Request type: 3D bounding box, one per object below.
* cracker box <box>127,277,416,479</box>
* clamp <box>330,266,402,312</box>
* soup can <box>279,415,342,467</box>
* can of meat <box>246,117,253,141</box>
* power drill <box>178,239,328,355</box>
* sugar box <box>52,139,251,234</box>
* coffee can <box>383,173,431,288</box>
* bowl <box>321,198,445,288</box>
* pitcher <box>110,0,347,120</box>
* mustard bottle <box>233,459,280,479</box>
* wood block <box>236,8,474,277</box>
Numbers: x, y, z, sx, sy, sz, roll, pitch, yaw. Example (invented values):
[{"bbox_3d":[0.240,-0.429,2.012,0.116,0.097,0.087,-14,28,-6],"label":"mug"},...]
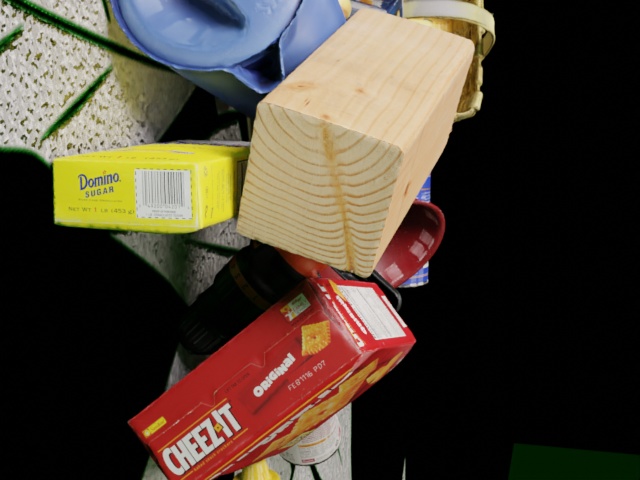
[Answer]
[{"bbox_3d":[-0.023,0.105,0.801,0.072,0.164,0.213,52,10,12],"label":"cracker box"},{"bbox_3d":[-0.006,0.001,0.963,0.120,0.172,0.039,20,113,-43],"label":"clamp"},{"bbox_3d":[-0.018,0.156,1.003,0.068,0.068,0.102,-71,158,-45],"label":"soup can"},{"bbox_3d":[-0.025,-0.089,0.962,0.083,0.057,0.102,-57,146,-64],"label":"can of meat"},{"bbox_3d":[-0.032,-0.006,0.835,0.057,0.185,0.187,45,19,-18],"label":"power drill"},{"bbox_3d":[-0.087,-0.039,0.683,0.176,0.093,0.048,-36,128,-71],"label":"sugar box"},{"bbox_3d":[0.078,-0.021,1.250,0.102,0.103,0.140,-23,115,-73],"label":"coffee can"},{"bbox_3d":[0.052,-0.002,1.145,0.055,0.162,0.162,60,-4,34],"label":"bowl"},{"bbox_3d":[-0.049,-0.164,0.764,0.242,0.145,0.149,30,76,-76],"label":"pitcher"},{"bbox_3d":[-0.050,0.273,0.923,0.096,0.058,0.192,-49,139,-65],"label":"mustard bottle"},{"bbox_3d":[0.030,-0.073,0.701,0.205,0.090,0.091,-55,161,-57],"label":"wood block"}]
